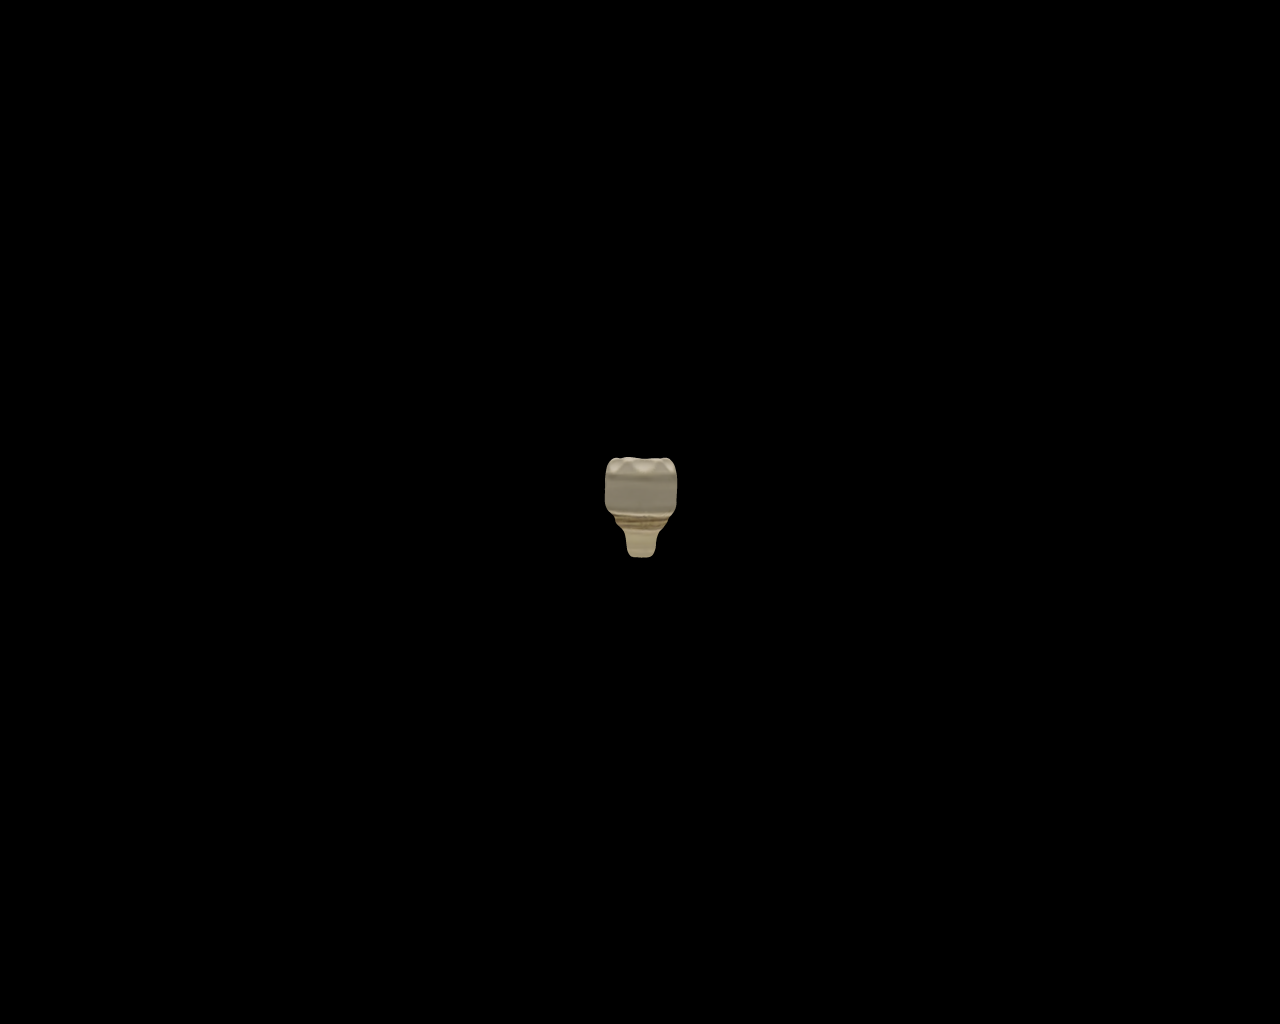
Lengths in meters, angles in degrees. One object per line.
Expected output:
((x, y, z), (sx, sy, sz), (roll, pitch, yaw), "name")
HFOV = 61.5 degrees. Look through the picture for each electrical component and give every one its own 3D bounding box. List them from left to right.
((0.001, -0.003, 0.650), (0.043, 0.062, 0.043), (0, 4, 0), "electrical component")
